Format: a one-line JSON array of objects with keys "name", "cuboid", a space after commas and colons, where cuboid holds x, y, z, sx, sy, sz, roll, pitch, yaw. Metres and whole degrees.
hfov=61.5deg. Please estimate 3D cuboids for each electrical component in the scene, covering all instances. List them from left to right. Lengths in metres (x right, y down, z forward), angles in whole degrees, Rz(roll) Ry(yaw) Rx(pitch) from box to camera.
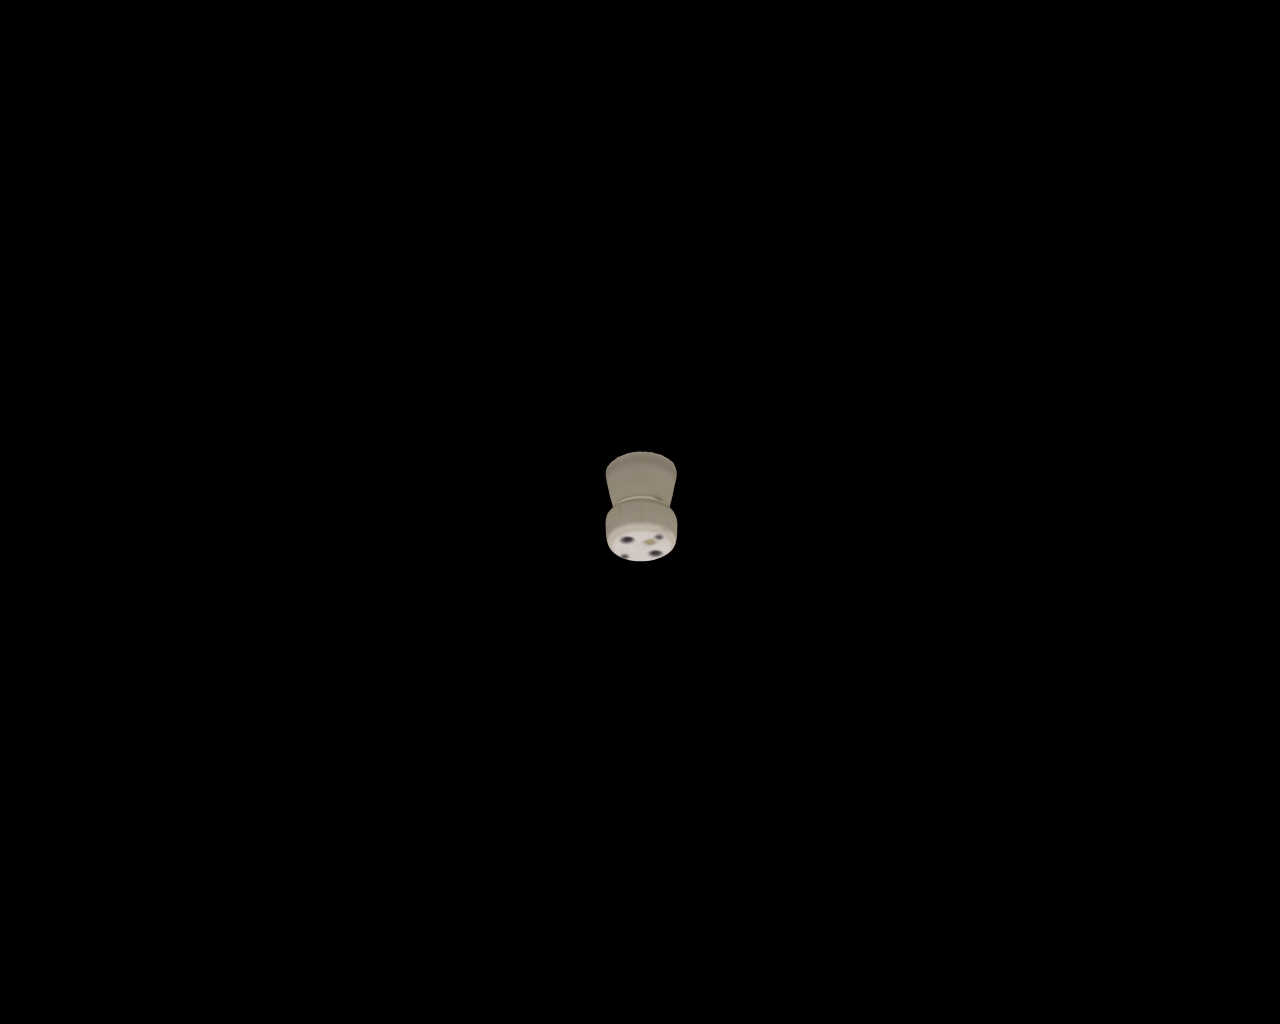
[{"name": "electrical component", "cuboid": [0.001, -0.003, 0.650, 0.045, 0.055, 0.044, 0, -33, 0]}]
